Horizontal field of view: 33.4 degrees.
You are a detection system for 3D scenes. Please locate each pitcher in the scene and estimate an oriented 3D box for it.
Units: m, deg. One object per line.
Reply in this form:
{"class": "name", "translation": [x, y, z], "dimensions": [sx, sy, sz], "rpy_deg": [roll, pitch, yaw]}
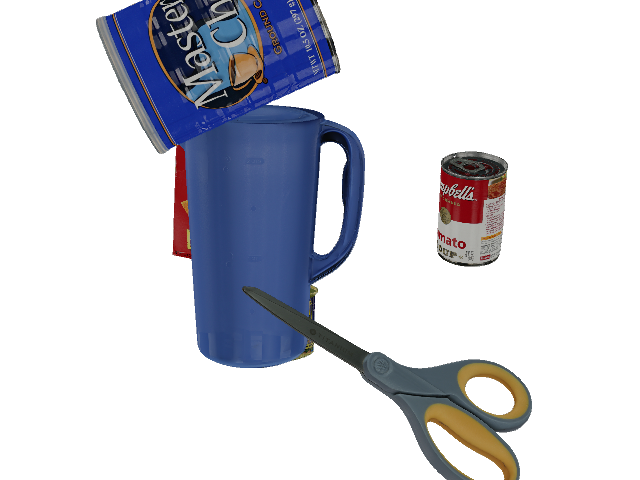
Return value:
{"class": "pitcher", "translation": [-0.054, -0.007, 1.016], "dimensions": [0.144, 0.243, 0.149], "rpy_deg": [-11, 18, -38]}

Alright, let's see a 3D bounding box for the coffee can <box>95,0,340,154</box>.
{"class": "coffee can", "translation": [-0.071, -0.136, 0.746], "dimensions": [0.140, 0.103, 0.103], "rpy_deg": [-25, 1, -1]}

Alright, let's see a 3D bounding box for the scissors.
{"class": "scissors", "translation": [0.052, 0.074, 0.665], "dimensions": [0.096, 0.202, 0.016], "rpy_deg": [-39, -11, -36]}

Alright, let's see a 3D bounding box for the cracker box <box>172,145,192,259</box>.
{"class": "cracker box", "translation": [-0.108, -0.069, 1.414], "dimensions": [0.164, 0.214, 0.072], "rpy_deg": [12, 26, 13]}

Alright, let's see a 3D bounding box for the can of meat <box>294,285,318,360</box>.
{"class": "can of meat", "translation": [-0.054, 0.101, 1.292], "dimensions": [0.101, 0.084, 0.058], "rpy_deg": [-10, 18, -36]}

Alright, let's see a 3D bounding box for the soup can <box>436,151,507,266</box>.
{"class": "soup can", "translation": [0.156, -0.033, 1.103], "dimensions": [0.068, 0.102, 0.068], "rpy_deg": [0, 27, 0]}
